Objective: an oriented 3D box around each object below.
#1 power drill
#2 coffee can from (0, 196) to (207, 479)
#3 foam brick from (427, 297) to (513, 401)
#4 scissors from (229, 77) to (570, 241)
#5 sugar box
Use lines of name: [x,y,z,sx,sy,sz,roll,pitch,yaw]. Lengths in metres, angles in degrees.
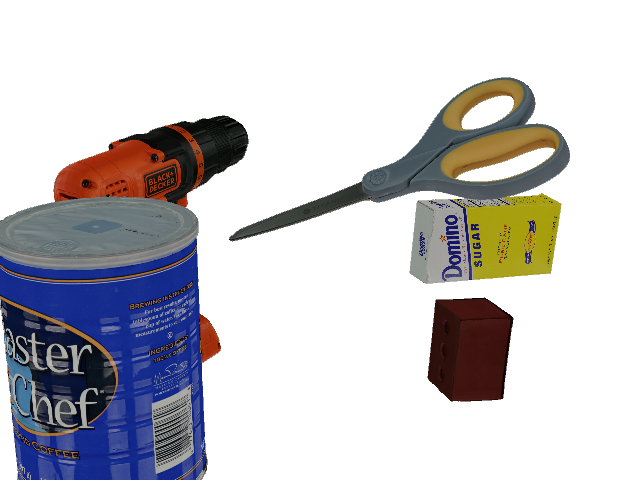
power drill: [-0.117,0.007,0.806,0.057,0.188,0.184,14,26,34]
coffee can: [-0.112,0.057,0.558,0.103,0.140,0.103,0,18,0]
foam brick: [0.129,0.094,0.927,0.051,0.078,0.053,-2,17,-19]
scissors: [0.045,-0.049,0.629,0.202,0.096,0.016,-8,-42,22]
sugar box: [0.195,-0.003,1.260,0.176,0.093,0.048,-5,20,-25]
